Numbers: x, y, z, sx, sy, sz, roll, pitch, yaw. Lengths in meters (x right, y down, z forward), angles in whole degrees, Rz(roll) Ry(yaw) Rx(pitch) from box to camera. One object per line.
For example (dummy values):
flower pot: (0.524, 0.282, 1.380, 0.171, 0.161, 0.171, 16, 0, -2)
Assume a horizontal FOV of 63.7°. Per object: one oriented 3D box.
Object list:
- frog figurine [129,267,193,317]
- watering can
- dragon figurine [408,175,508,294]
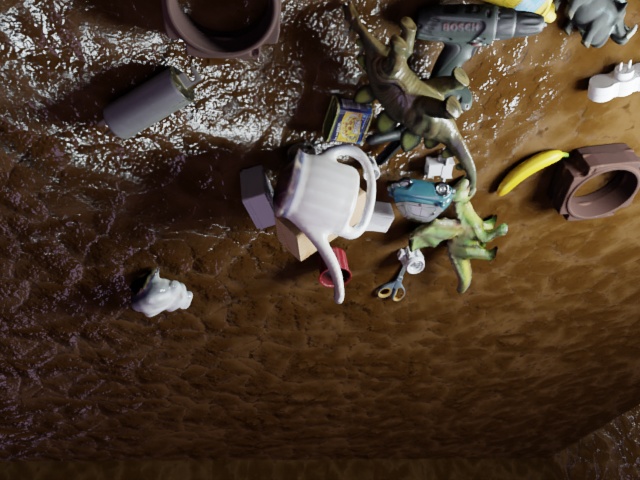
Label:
frog figurine: (-0.440, 0.165, 1.441, 0.137, 0.125, 0.157, -44, 118, 8)
watering can: (0.003, -0.056, 1.106, 0.224, 0.352, 0.103, 17, 166, -13)
dragon figurine: (0.360, 0.003, 1.420, 0.243, 0.125, 0.401, 9, 128, -7)
